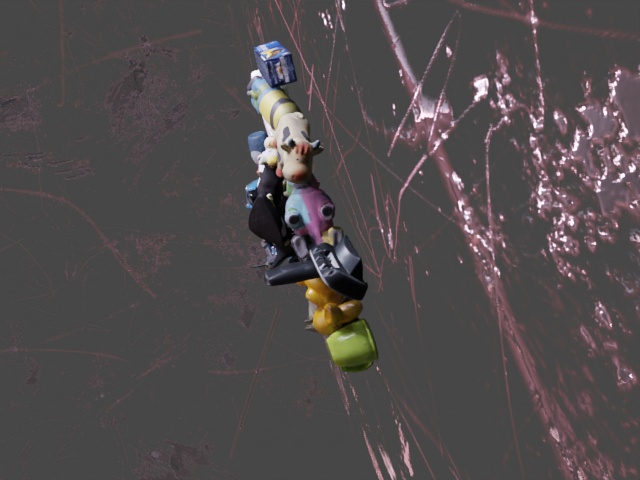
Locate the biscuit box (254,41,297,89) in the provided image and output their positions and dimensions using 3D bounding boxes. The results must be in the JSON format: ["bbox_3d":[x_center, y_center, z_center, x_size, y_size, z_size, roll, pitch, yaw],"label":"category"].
[{"bbox_3d":[-0.101,-0.387,1.177,0.203,0.059,0.062,-117,11,-60],"label":"biscuit box"}]

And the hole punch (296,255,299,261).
[{"bbox_3d":[-0.003,-0.004,1.316,0.142,0.092,0.115,-113,37,-65],"label":"hole punch"}]

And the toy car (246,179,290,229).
[{"bbox_3d":[-0.119,-0.078,1.379,0.162,0.109,0.103,54,154,17],"label":"toy car"}]

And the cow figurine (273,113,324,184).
[{"bbox_3d":[-0.047,-0.186,1.087,0.127,0.085,0.195,107,162,-45],"label":"cow figurine"}]

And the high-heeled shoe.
[{"bbox_3d":[-0.087,-0.040,1.210,0.248,0.086,0.145,88,-155,-46],"label":"high-heeled shoe"}]

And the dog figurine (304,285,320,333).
[{"bbox_3d":[0.005,0.203,1.808,0.172,0.121,0.190,89,178,-59],"label":"dog figurine"}]

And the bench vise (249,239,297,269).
[{"bbox_3d":[-0.067,0.060,1.623,0.241,0.223,0.129,51,-159,10],"label":"bench vise"}]

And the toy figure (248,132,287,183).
[{"bbox_3d":[-0.130,-0.186,1.302,0.064,0.058,0.154,29,144,51],"label":"toy figure"}]

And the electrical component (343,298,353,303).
[{"bbox_3d":[0.041,0.128,1.330,0.115,0.058,0.134,-115,10,-45],"label":"electrical component"}]

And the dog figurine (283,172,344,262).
[{"bbox_3d":[-0.022,-0.060,1.173,0.219,0.108,0.191,-108,1,-62],"label":"dog figurine"}]

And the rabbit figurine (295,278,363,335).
[{"bbox_3d":[0.026,0.133,1.196,0.163,0.122,0.173,21,112,56],"label":"rabbit figurine"}]

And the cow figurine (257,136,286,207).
[{"bbox_3d":[-0.113,-0.149,1.228,0.098,0.068,0.167,-88,3,-46],"label":"cow figurine"}]

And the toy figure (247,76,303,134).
[{"bbox_3d":[-0.105,-0.308,1.223,0.180,0.082,0.089,59,172,25],"label":"toy figure"}]

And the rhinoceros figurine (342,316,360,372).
[{"bbox_3d":[0.072,0.251,1.299,0.112,0.073,0.190,-117,12,-55],"label":"rhinoceros figurine"}]

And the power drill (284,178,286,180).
[{"bbox_3d":[-0.063,-0.159,1.455,0.207,0.086,0.232,135,116,-75],"label":"power drill"}]

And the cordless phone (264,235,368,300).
[{"bbox_3d":[-0.013,0.068,1.029,0.147,0.184,0.088,-116,15,-61],"label":"cordless phone"}]
